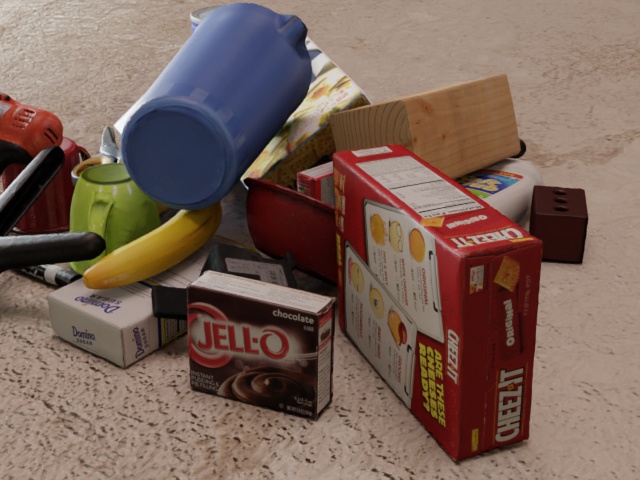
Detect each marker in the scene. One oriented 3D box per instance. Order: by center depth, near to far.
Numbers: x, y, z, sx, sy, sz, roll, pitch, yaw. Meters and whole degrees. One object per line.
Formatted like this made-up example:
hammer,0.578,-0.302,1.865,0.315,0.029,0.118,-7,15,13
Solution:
marker,-0.266,0.027,1.011,0.121,0.020,0.020,18,30,34

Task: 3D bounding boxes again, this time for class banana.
banana,-0.134,-0.004,0.947,0.070,0.037,0.197,-7,22,23

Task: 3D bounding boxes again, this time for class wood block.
wood block,0.113,-0.108,1.093,0.091,0.090,0.205,-5,11,39

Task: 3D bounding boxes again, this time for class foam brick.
foam brick,0.237,-0.017,1.062,0.053,0.051,0.078,4,25,8

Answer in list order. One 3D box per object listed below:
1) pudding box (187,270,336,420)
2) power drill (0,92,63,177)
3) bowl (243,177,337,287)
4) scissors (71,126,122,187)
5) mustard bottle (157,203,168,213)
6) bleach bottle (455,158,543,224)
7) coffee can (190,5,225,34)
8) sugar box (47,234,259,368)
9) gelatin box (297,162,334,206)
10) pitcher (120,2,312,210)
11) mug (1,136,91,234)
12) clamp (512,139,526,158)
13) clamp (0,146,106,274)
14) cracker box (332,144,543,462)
pudding box,-0.045,0.078,0.810,0.114,0.090,0.039,10,26,20
power drill,-0.364,-0.069,1.059,0.185,0.057,0.187,16,67,35
bowl,-0.006,0.001,0.969,0.162,0.055,0.162,24,-5,2
scissors,-0.207,-0.094,1.138,0.096,0.016,0.201,-2,23,6
mustard bottle,-0.192,-0.059,1.151,0.096,0.058,0.191,10,26,24
bleach bottle,0.157,-0.038,1.102,0.103,0.068,0.250,13,25,30
coffee can,-0.120,-0.238,1.444,0.103,0.140,0.103,0,25,0
sugar box,-0.141,0.045,0.939,0.093,0.048,0.175,20,34,33
gelatin box,0.016,-0.043,1.096,0.030,0.073,0.089,21,32,40
pitcher,-0.104,-0.120,1.011,0.145,0.149,0.242,9,30,9
mug,-0.286,-0.065,1.137,0.093,0.081,0.117,17,30,33
clamp,0.161,-0.116,1.299,0.171,0.039,0.120,-15,22,-21
clamp,-0.299,-0.001,0.957,0.210,0.036,0.165,-25,42,-1
cracker box,0.082,0.037,0.811,0.072,0.164,0.214,-12,27,-20
